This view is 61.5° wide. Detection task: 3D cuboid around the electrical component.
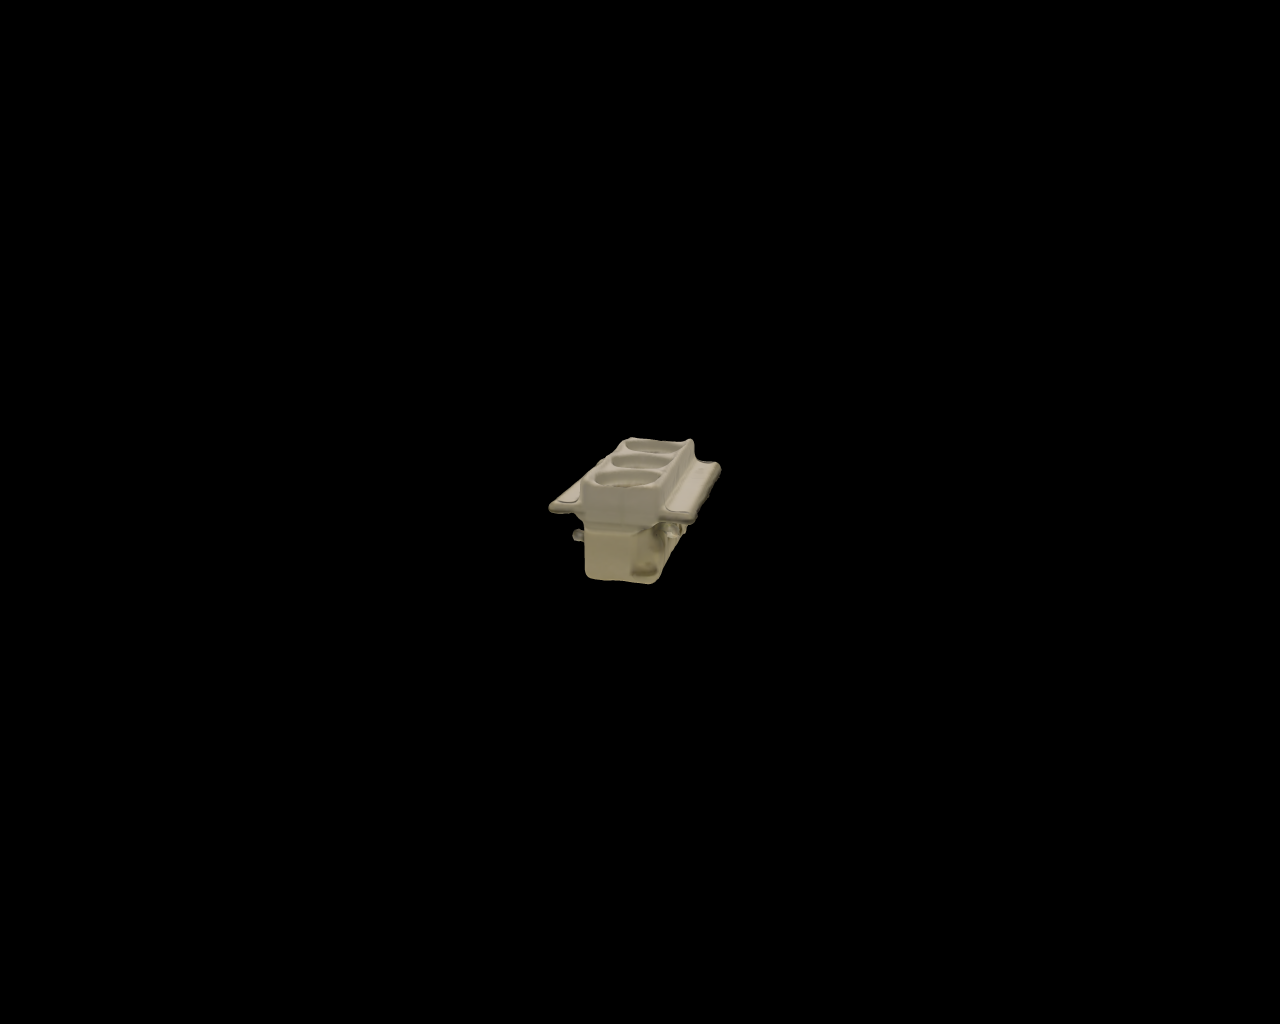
[{"bbox_3d":[0.001,-0.003,0.650,0.079,0.063,0.121,3,16,11],"label":"electrical component"}]
